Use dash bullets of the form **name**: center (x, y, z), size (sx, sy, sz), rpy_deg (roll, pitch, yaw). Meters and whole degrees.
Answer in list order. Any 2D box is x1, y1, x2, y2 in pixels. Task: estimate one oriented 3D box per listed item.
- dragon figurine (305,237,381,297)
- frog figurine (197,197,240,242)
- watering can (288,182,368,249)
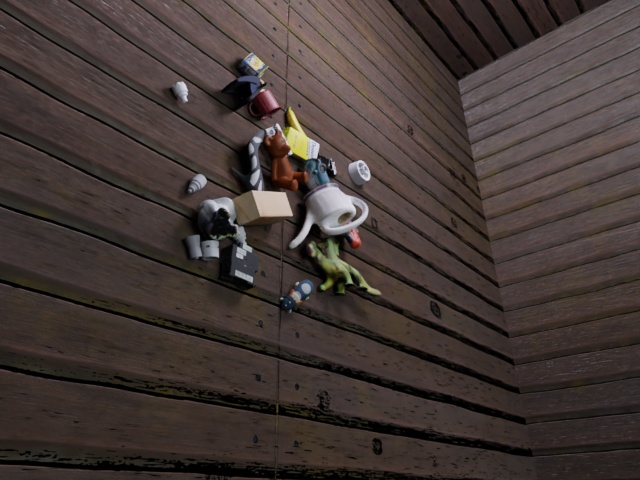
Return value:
- **dragon figurine**: center (0.082, 0.092, 1.967), size (0.121, 0.247, 0.407), rpy_deg (-31, -30, 30)
- **frog figurine**: center (-0.313, -0.072, 1.555), size (0.135, 0.122, 0.162), rpy_deg (39, 8, -35)
- **watering can**: center (0.006, -0.096, 1.909), size (0.350, 0.101, 0.228), rpy_deg (-21, 52, -19)
